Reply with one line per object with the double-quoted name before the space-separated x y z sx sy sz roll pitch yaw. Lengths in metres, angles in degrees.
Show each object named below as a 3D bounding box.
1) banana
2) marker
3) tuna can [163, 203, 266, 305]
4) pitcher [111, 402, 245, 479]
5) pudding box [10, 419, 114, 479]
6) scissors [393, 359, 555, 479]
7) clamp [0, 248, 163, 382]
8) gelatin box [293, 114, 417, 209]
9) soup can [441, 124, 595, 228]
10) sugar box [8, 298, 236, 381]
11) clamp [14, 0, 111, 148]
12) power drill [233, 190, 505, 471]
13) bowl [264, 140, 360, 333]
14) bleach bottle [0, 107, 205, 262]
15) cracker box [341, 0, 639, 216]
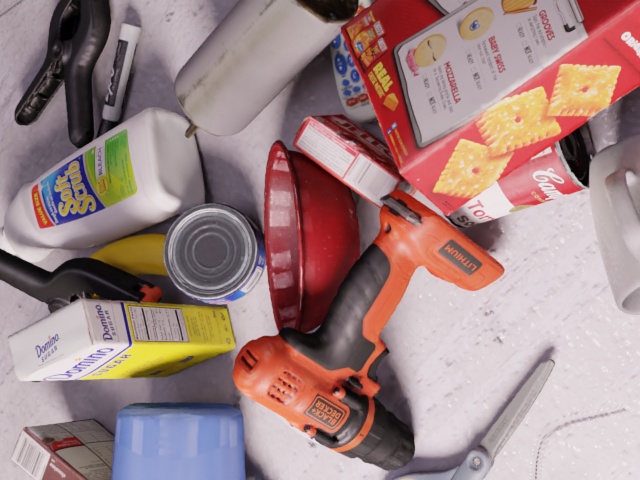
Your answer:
"banana" -0.174 0.030 0.992 0.198 0.037 0.069 -5 85 34
"marker" -0.194 -0.147 1.024 0.020 0.020 0.121 20 99 33
"tuna can" -0.091 0.012 0.918 0.086 0.033 0.086 -2 81 10
"pitcher" -0.108 0.260 0.894 0.145 0.148 0.243 -7 81 50
"pudding box" -0.212 0.209 0.979 0.114 0.089 0.039 30 103 32
"scissors" 0.102 0.165 0.810 0.096 0.016 0.202 24 101 33
"clamp" -0.241 0.054 0.996 0.210 0.036 0.164 -14 115 34
"gelatin box" 0.031 -0.063 0.822 0.089 0.073 0.030 37 109 14
"soup can" 0.137 -0.054 0.764 0.102 0.068 0.068 -19 77 33
"sugar box" -0.162 0.086 0.897 0.093 0.175 0.048 -26 73 30
"clamp" -0.239 -0.173 1.044 0.120 0.039 0.171 31 105 33
"power drill" 0.050 0.072 0.782 0.187 0.184 0.057 -54 39 0
"bowl" -0.006 0.001 0.839 0.162 0.055 0.162 176 90 -79
"bleach bottle" -0.222 -0.032 1.013 0.251 0.068 0.102 -24 67 33
"cracker box" 0.132 -0.142 0.723 0.214 0.072 0.164 -35 45 18
